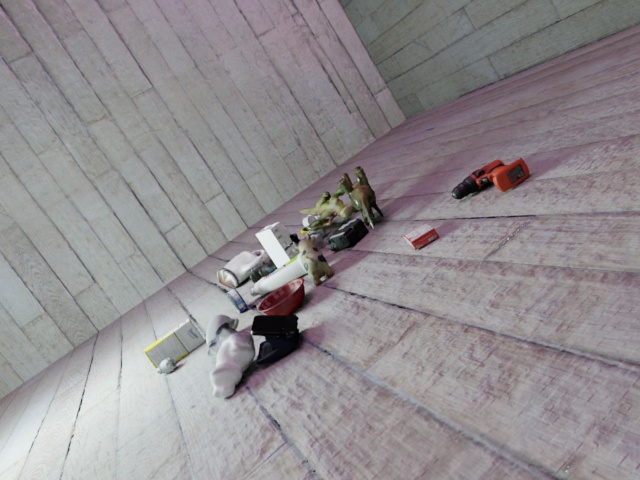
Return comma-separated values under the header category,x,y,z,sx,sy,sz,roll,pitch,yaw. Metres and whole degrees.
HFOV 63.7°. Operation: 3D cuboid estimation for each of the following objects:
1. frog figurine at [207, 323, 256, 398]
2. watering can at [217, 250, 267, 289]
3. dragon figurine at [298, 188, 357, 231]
category,x,y,z,sx,sy,sz,roll,pitch,yaw
frog figurine,-0.210,0.303,1.253,0.121,0.136,0.163,32,23,-41
watering can,-0.359,0.121,2.274,0.228,0.103,0.345,-40,15,-30
dragon figurine,0.007,-0.109,2.161,0.407,0.121,0.247,-15,18,40
